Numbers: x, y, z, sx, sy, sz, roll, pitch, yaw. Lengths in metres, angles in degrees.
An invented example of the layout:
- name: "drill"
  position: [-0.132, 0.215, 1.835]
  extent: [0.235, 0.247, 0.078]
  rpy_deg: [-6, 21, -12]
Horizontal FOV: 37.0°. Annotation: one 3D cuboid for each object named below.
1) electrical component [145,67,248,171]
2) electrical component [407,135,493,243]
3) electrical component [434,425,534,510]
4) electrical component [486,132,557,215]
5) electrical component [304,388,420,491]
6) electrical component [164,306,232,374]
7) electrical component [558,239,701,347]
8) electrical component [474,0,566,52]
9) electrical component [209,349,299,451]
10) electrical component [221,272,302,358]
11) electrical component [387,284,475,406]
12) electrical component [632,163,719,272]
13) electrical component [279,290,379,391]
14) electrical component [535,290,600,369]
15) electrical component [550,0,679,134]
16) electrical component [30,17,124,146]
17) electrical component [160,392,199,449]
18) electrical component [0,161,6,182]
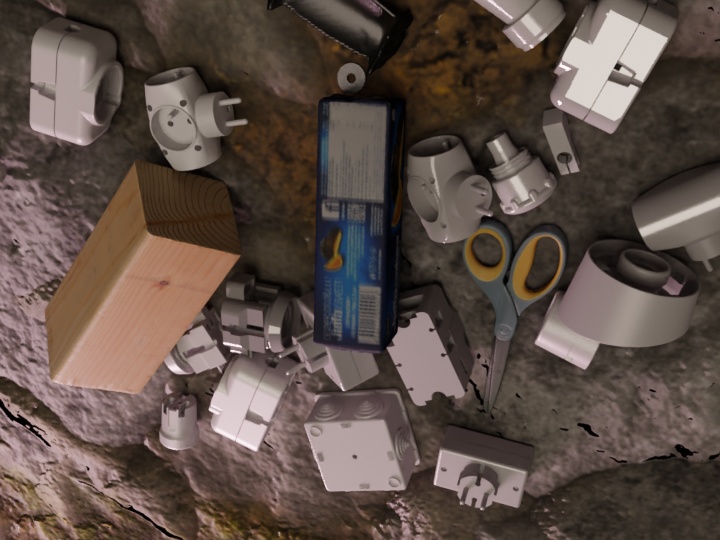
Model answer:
- name: "electrical component"
  position: [-0.132, -0.128, 0.900]
  extent: [0.079, 0.044, 0.077]
  rpy_deg: [-4, 118, 21]
- name: "electrical component"
  position: [0.078, -0.061, 0.857]
  extent: [0.079, 0.044, 0.077]
  rpy_deg: [25, 137, 53]
- name: "electrical component"
  position: [0.111, 0.193, 0.992]
  extent: [0.083, 0.075, 0.047]
  rpy_deg: [14, 123, 10]
- name: "electrical component"
  position: [0.122, -0.078, 0.847]
  extent: [0.048, 0.048, 0.062]
  rpy_deg: [-26, 102, 29]
- name: "electrical component"
  position: [0.002, 0.164, 1.028]
  extent: [0.100, 0.048, 0.099]
  rpy_deg: [-6, 117, 22]
- name: "electrical component"
  position: [-0.156, 0.071, 1.028]
  extent: [0.055, 0.048, 0.066]
  rpy_deg: [-23, 111, 20]
- name: "electrical component"
  position: [0.213, 0.020, 0.843]
  extent: [0.099, 0.099, 0.064]
  rpy_deg: [18, 118, 7]
- name: "electrical component"
  position: [0.116, -0.193, 0.780]
  extent: [0.055, 0.045, 0.045]
  rpy_deg: [45, 123, -11]
- name: "electrical component"
  position: [-0.105, 0.119, 1.033]
  extent: [0.059, 0.053, 0.095]
  rpy_deg: [26, 124, 2]
- name: "electrical component"
  position: [-0.089, 0.044, 0.982]
  extent: [0.057, 0.058, 0.078]
  rpy_deg: [10, 122, 16]
- name: "electrical component"
  position: [0.060, 0.064, 0.944]
  extent: [0.050, 0.055, 0.089]
  rpy_deg: [-15, 114, 25]
- name: "electrical component"
  position: [0.262, -0.034, 0.826]
  extent: [0.077, 0.043, 0.079]
  rpy_deg: [-24, 110, 29]
- name: "electrical component"
  position: [-0.036, 0.067, 0.962]
  extent: [0.076, 0.047, 0.083]
  rpy_deg: [-27, 115, -14]
- name: "electrical component"
  position: [0.177, 0.048, 0.898]
  extent: [0.047, 0.055, 0.055]
  rpy_deg: [24, 124, 8]
- name: "electrical component"
  position: [0.179, -0.155, 0.775]
  extent: [0.059, 0.053, 0.095]
  rpy_deg: [27, 124, 2]
- name: "electrical component"
  position: [-0.240, -0.158, 0.913]
  extent: [0.059, 0.053, 0.095]
  rpy_deg: [18, 124, 7]
- name: "electrical component"
  position: [-0.183, 0.152, 1.088]
  extent: [0.040, 0.040, 0.046]
  rpy_deg: [10, 116, 13]
- name: "electrical component"
  position: [-0.360, -0.092, 1.002]
  extent: [0.046, 0.040, 0.040]
  rpy_deg: [-13, 115, 18]
